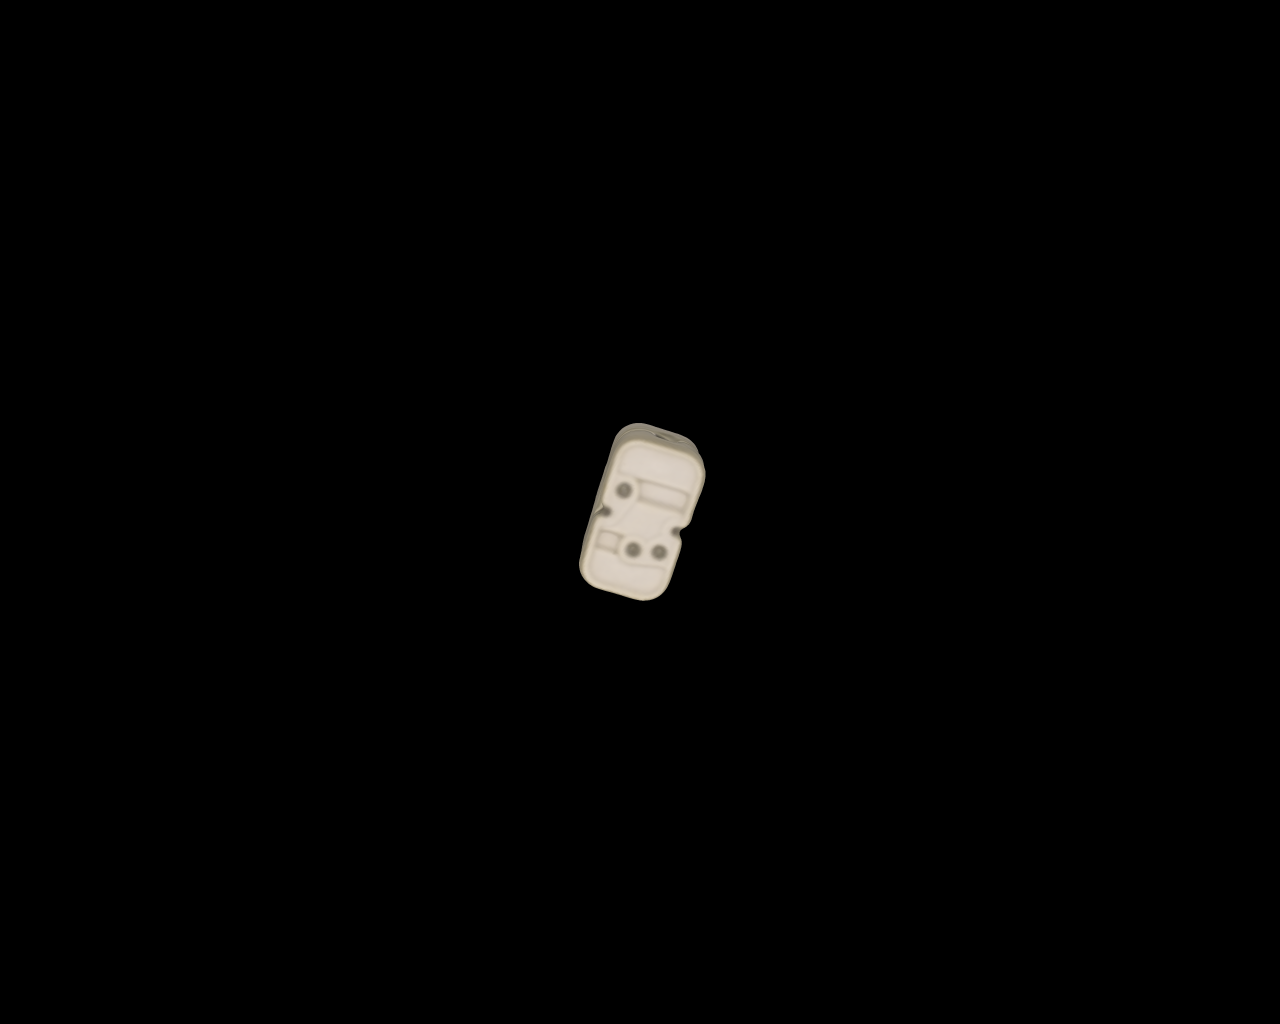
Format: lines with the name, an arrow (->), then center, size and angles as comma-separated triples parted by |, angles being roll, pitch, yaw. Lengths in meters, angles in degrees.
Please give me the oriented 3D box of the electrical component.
electrical component -> 0.001, -0.003, 0.650 | 0.054, 0.095, 0.059 | 17, 16, -5
